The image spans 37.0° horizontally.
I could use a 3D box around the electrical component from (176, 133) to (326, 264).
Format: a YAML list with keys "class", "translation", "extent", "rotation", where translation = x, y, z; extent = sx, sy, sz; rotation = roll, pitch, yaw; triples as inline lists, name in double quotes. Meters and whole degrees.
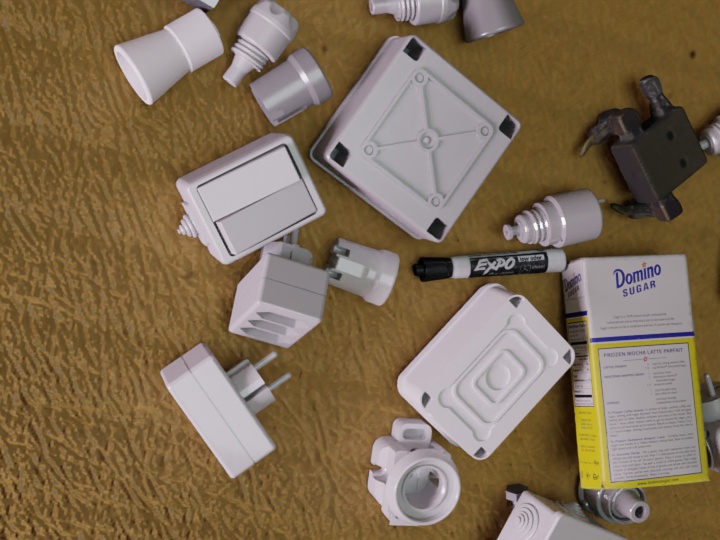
- class: "electrical component"
  translation: [-0.080, -0.047, 0.735]
  extent: [0.096, 0.061, 0.061]
  rotation: [-28, 105, -11]

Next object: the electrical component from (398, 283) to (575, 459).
- class: "electrical component"
  translation: [0.093, 0.074, 0.807]
  extent: [0.113, 0.057, 0.078]
  rotation: [-47, 108, -6]

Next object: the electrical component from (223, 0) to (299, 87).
- class: "electrical component"
  translation: [-0.071, -0.153, 0.736]
  extent: [0.035, 0.035, 0.061]
  rotation: [37, 89, -18]

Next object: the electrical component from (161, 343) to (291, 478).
- class: "electrical component"
  translation: [-0.085, 0.088, 0.761]
  extent: [0.076, 0.047, 0.083]
  rotation: [-35, 106, -9]

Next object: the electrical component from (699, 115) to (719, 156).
- class: "electrical component"
  translation: [0.298, -0.110, 0.850]
  extent: [0.078, 0.040, 0.040]
  rotation: [-23, 104, -12]

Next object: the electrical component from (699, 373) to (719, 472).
- class: "electrical component"
  translation: [0.281, 0.116, 0.859]
  extent: [0.044, 0.077, 0.079]
  rotation: [-24, 104, -12]

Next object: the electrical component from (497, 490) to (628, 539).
- class: "electrical component"
  translation: [0.149, 0.228, 0.841]
  extent: [0.100, 0.048, 0.099]
  rotation: [27, 91, -34]

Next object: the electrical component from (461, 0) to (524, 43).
- class: "electrical component"
  translation: [0.088, -0.201, 0.774]
  extent: [0.044, 0.044, 0.065]
  rotation: [-20, 98, -13]

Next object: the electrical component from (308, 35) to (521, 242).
- class: "electrical component"
  translation: [0.039, -0.093, 0.767]
  extent: [0.109, 0.056, 0.108]
  rotation: [36, 87, -18]

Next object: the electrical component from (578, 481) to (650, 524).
- class: "electrical component"
  translation: [0.207, 0.181, 0.855]
  extent: [0.048, 0.062, 0.048]
  rotation: [-3, 100, -16]

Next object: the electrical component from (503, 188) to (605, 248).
- class: "electrical component"
  translation: [0.147, -0.036, 0.816]
  extent: [0.078, 0.040, 0.040]
  rotation: [-13, 102, -14]

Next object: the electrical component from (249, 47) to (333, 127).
- class: "electrical component"
  translation: [-0.048, -0.126, 0.745]
  extent: [0.046, 0.040, 0.040]
  rotation: [-32, 106, -5]

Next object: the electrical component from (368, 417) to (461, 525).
- class: "electrical component"
  translation: [0.041, 0.156, 0.804]
  extent: [0.058, 0.057, 0.078]
  rotation: [5, 97, -17]

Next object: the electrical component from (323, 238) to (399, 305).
- class: "electrical component"
  translation: [0.000, 0.000, 0.779]
  extent: [0.046, 0.040, 0.040]
  rotation: [19, 92, -12]

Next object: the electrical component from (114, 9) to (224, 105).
- class: "electrical component"
  translation: [-0.125, -0.145, 0.719]
  extent: [0.065, 0.044, 0.044]
  rotation: [-34, 106, -14]

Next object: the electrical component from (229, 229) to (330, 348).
- class: "electrical component"
  translation: [-0.054, 0.005, 0.753]
  extent: [0.047, 0.066, 0.076]
  rotation: [18, 64, -18]

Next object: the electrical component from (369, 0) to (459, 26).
- class: "electrical component"
  translation: [0.037, -0.190, 0.763]
  extent: [0.061, 0.035, 0.035]
  rotation: [-10, 101, -12]
